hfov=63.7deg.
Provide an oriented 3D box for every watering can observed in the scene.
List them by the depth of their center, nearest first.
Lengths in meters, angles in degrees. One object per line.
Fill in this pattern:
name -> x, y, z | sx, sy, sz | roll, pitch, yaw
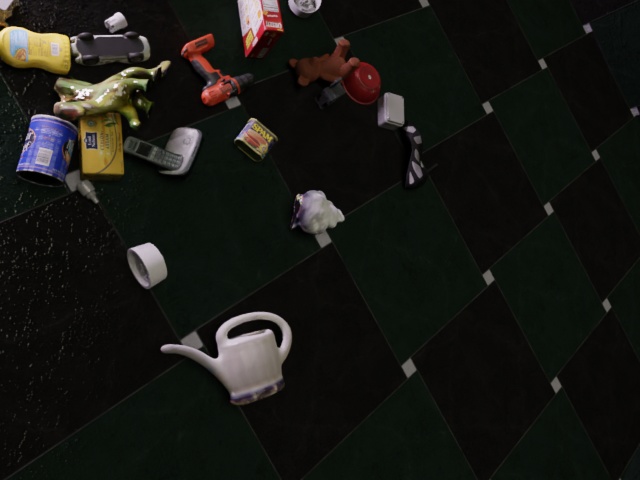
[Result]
watering can -> -0.217, 0.314, 1.315 | 0.350, 0.103, 0.225 | -12, 85, -32

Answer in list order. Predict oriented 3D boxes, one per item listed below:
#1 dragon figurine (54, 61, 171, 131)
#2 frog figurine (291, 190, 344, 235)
dragon figurine -> -0.531, -0.387, 1.287 | 0.242, 0.119, 0.420 | 9, 35, -7
frog figurine -> 0.005, -0.077, 1.538 | 0.159, 0.120, 0.141 | 12, 53, -15
